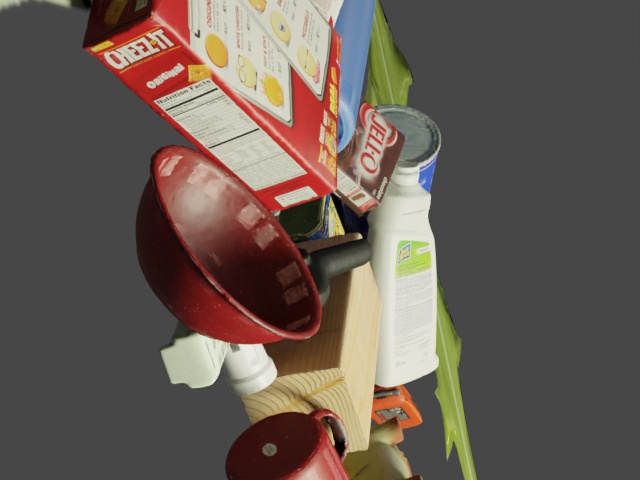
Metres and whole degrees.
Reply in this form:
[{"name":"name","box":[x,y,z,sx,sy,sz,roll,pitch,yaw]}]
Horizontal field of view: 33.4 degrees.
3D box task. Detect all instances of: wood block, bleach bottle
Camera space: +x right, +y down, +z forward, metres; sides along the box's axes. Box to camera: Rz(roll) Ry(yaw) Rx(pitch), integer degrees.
[{"name":"wood block","box":[-0.003,0.089,0.947,0.206,0.091,0.090,-78,153,-58]},{"name":"bleach bottle","box":[0.093,0.034,1.196,0.102,0.068,0.251,-16,117,-41]}]

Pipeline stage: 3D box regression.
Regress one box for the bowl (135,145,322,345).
[{"name":"bowl","box":[-0.072,0.015,0.720,0.162,0.055,0.162,44,19,-20]}]

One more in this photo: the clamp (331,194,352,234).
[{"name":"clamp","box":[0.021,-0.004,1.237,0.164,0.036,0.210,-93,169,-54]}]

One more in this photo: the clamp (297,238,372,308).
[{"name":"clamp","box":[-0.034,0.018,0.894,0.171,0.120,0.039,-45,151,-61]}]

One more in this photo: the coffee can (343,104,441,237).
[{"name":"coffee can","box":[0.081,-0.074,1.254,0.140,0.103,0.103,95,-3,-50]}]

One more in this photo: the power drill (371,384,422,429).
[{"name":"power drill","box":[0.087,0.142,1.363,0.184,0.057,0.187,49,30,-58]}]

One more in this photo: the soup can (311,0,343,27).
[{"name":"soup can","box":[-0.020,-0.196,0.946,0.068,0.069,0.102,64,35,-48]}]

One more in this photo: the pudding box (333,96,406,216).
[{"name":"pudding box","box":[0.036,-0.094,1.120,0.090,0.039,0.113,39,49,-18]}]

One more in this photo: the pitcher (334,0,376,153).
[{"name":"pitcher","box":[-0.013,-0.187,1.077,0.149,0.145,0.242,51,33,-38]}]

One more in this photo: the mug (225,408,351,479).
[{"name":"mug","box":[-0.014,0.178,0.815,0.117,0.093,0.081,-48,127,-37]}]

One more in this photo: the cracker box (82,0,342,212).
[{"name":"cracker box","box":[-0.068,-0.144,0.782,0.213,0.072,0.164,41,40,-42]}]

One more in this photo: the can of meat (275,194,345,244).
[{"name":"can of meat","box":[-0.007,0.001,1.076,0.102,0.057,0.084,-83,156,-55]}]
